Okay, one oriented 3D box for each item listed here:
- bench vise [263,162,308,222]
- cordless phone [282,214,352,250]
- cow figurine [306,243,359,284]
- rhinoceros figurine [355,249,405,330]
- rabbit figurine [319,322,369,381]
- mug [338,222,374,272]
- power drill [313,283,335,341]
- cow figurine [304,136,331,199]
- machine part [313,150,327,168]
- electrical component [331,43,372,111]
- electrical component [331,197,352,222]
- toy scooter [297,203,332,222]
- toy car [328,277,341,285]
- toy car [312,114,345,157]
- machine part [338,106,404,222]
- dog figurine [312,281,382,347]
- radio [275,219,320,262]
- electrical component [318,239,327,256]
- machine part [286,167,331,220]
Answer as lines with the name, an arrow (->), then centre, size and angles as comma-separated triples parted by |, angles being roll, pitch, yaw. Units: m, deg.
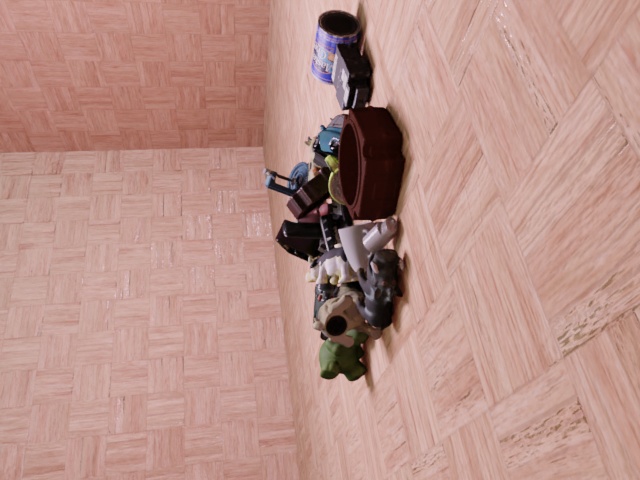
bench vise -> -0.086, -0.161, 1.731 | 0.129, 0.240, 0.223 | 29, 99, 54
cordless phone -> -0.003, -0.003, 1.422 | 0.088, 0.184, 0.147 | 104, 161, -46
cow figurine -> 0.023, 0.060, 1.301 | 0.167, 0.068, 0.098 | -8, 86, 47
rhinoceros figurine -> 0.120, 0.096, 1.086 | 0.112, 0.073, 0.190 | -106, 16, -55
rabbit figurine -> 0.077, 0.253, 1.355 | 0.159, 0.121, 0.170 | -95, 26, -48
mug -> 0.099, 0.017, 1.196 | 0.110, 0.081, 0.107 | -4, 101, 63
power drill -> 0.023, 0.197, 1.632 | 0.207, 0.086, 0.231 | -122, 36, -61
cow figurine -> 0.001, -0.230, 1.622 | 0.194, 0.085, 0.127 | 92, 167, -47
machine part -> 0.023, -0.261, 1.500 | 0.084, 0.039, 0.138 | 43, 128, 29
electrical component -> 0.072, -0.364, 1.231 | 0.114, 0.058, 0.134 | 100, 157, -57
electrical component -> 0.057, -0.091, 1.384 | 0.119, 0.048, 0.074 | -154, 57, -64
toy scooter -> -0.016, -0.061, 1.611 | 0.183, 0.135, 0.075 | 108, 155, -67
toy car -> 0.048, 0.091, 1.473 | 0.056, 0.073, 0.202 | -48, 13, -2
toy car -> 0.056, -0.245, 1.267 | 0.162, 0.109, 0.103 | -156, 80, -69
machine part -> 0.097, -0.155, 1.103 | 0.202, 0.087, 0.200 | -103, 14, -49
dog figurine -> 0.046, 0.159, 1.268 | 0.191, 0.172, 0.121 | -143, 61, -67
radio -> -0.051, 0.014, 1.641 | 0.229, 0.131, 0.073 | 66, -132, -76
electrical component -> 0.026, 0.009, 1.533 | 0.102, 0.045, 0.078 | -58, -19, -48
machine part -> -0.011, -0.125, 1.405 | 0.056, 0.179, 0.179 | 50, 165, 3
